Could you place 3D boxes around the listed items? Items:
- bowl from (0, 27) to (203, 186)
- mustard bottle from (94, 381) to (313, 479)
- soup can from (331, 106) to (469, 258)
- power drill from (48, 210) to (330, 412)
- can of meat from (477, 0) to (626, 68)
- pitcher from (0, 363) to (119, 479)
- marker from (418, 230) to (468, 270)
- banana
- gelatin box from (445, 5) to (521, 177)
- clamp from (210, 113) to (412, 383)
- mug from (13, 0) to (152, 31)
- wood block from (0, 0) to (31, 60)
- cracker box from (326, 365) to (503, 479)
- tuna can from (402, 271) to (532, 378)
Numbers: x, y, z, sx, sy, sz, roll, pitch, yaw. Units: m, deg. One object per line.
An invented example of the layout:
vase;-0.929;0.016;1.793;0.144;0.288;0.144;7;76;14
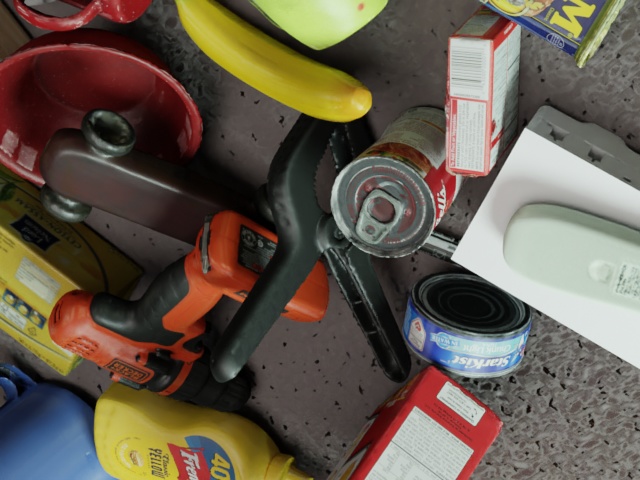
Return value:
bowl;-0.165;-0.101;0.771;0.162;0.055;0.162;-1;145;-1
mustard bottle;-0.097;0.184;0.908;0.192;0.058;0.096;12;123;19
soup can;0.056;-0.040;0.693;0.069;0.102;0.068;10;118;19
power drill;-0.082;0.063;0.800;0.184;0.057;0.188;29;133;-34
can of meat;0.144;-0.166;0.617;0.084;0.057;0.102;33;124;10
pitcher;-0.300;0.227;0.915;0.149;0.242;0.145;28;126;18
marker;0.111;0.014;0.747;0.121;0.020;0.020;22;122;14
banana;-0.035;-0.118;0.709;0.198;0.069;0.037;34;92;29
gelatin box;0.101;-0.093;0.663;0.030;0.073;0.089;9;119;21
clamp;-0.005;0.001;0.721;0.036;0.164;0.210;0;92;51
mug;-0.159;-0.188;0.718;0.081;0.117;0.093;22;153;8
wood block;-0.327;-0.194;0.806;0.091;0.090;0.206;-34;97;34
cracker box;0.026;0.203;0.735;0.072;0.213;0.164;36;160;3
tuna can;0.101;0.056;0.732;0.086;0.086;0.034;18;119;16
